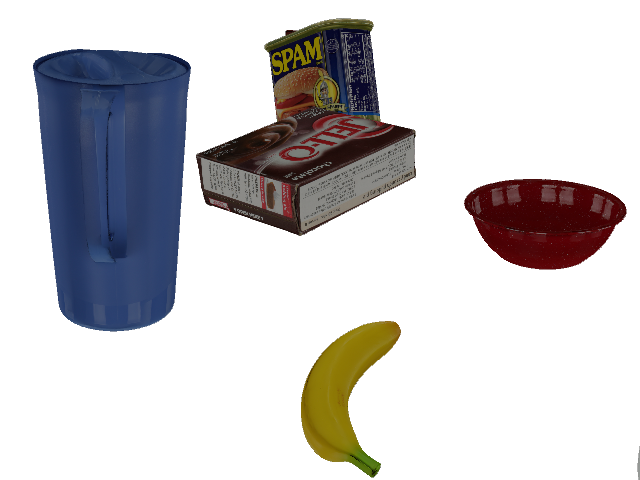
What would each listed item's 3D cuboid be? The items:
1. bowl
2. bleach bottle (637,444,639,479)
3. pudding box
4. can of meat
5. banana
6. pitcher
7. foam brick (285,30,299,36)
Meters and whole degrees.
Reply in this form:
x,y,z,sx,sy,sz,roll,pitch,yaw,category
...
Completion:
x,y,z,sx,sy,sz,roll,pitch,yaw,category
0.227,-0.013,1.092,0.162,0.055,0.162,-1,22,0,bowl
0.280,0.092,0.692,0.103,0.068,0.250,12,24,25,bleach bottle
-0.007,-0.047,0.679,0.090,0.039,0.113,18,35,40,pudding box
0.002,-0.132,0.898,0.057,0.084,0.102,-6,-2,-39,can of meat
0.022,0.120,0.866,0.069,0.037,0.197,21,32,-2,banana
-0.185,-0.042,0.950,0.145,0.243,0.148,21,28,37,pitcher
0.004,-0.194,1.125,0.078,0.051,0.053,0,11,-11,foam brick
